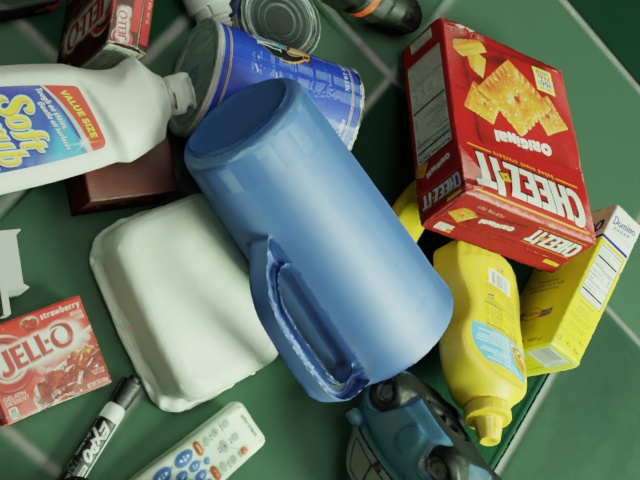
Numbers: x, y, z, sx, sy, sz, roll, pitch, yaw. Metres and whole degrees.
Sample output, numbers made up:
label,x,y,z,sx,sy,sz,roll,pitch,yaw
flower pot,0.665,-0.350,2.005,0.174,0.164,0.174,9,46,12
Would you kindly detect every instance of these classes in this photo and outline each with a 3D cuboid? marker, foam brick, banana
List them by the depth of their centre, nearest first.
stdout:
label,x,y,z,sx,sy,sz,roll,pitch,yaw
marker,-0.174,0.156,0.824,0.020,0.020,0.121,39,61,-16
foam brick,-0.163,-0.053,0.864,0.078,0.053,0.051,-10,83,-30
banana,0.101,-0.021,1.018,0.197,0.037,0.069,-40,97,-31

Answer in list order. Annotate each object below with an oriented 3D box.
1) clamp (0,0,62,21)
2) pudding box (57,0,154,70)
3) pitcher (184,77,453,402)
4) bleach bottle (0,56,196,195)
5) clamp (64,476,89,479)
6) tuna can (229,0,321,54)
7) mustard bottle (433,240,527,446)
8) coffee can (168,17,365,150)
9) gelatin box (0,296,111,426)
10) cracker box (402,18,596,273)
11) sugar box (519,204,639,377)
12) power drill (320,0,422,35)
label,x,y,z,sx,sy,sz,roll,pitch,yaw
clamp,-0.287,-0.232,0.846,0.171,0.039,0.120,10,78,-34
pudding box,-0.171,-0.175,0.854,0.039,0.114,0.090,16,70,-29
pitcher,-0.006,0.001,0.851,0.145,0.149,0.242,-35,119,0
bleach bottle,-0.218,-0.091,0.787,0.250,0.068,0.102,-15,97,-14
clamp,-0.116,0.226,0.797,0.209,0.036,0.165,-11,120,-37
tuna can,-0.043,-0.197,0.981,0.086,0.034,0.086,8,74,-28
mustard bottle,0.147,0.097,0.965,0.096,0.058,0.191,35,40,-34
coffee can,-0.047,-0.120,0.918,0.140,0.103,0.103,15,71,-27
gelatin box,-0.213,0.092,0.811,0.089,0.030,0.073,-20,88,-32
cracker box,0.170,-0.093,1.021,0.164,0.072,0.213,18,51,-28
sugar box,0.242,0.049,1.049,0.048,0.094,0.176,39,61,-17
power drill,0.036,-0.305,1.029,0.184,0.057,0.187,22,62,-43
